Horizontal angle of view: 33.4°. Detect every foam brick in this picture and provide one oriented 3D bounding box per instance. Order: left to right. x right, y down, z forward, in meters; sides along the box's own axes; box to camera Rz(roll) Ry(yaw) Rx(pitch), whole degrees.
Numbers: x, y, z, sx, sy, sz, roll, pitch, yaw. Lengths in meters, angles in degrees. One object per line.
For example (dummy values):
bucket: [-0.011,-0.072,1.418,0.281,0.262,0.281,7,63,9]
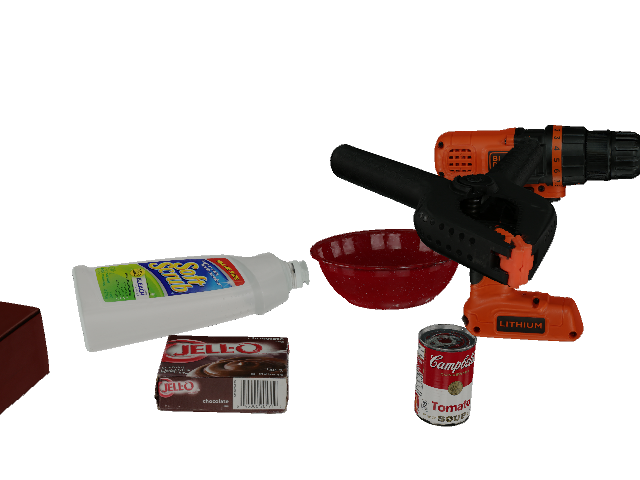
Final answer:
foam brick: [-0.229,0.081,0.718,0.053,0.051,0.078,8,28,24]

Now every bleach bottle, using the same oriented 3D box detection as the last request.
bleach bottle: [-0.139,0.053,1.170,0.250,0.068,0.103,-11,37,-12]

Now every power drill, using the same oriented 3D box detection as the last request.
power drill: [0.194,-0.008,0.936,0.185,0.188,0.057,2,13,17]

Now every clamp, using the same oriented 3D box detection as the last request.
clamp: [0.094,-0.027,0.738,0.164,0.036,0.210,-1,26,-3]

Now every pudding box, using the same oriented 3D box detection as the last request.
pudding box: [-0.084,0.116,0.938,0.113,0.039,0.090,3,18,-2]

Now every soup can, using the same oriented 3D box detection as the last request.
soup can: [0.146,0.158,1.257,0.068,0.102,0.068,1,21,-1]

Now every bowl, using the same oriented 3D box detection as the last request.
bowl: [0.071,0.032,1.091,0.162,0.055,0.162,-3,13,1]
